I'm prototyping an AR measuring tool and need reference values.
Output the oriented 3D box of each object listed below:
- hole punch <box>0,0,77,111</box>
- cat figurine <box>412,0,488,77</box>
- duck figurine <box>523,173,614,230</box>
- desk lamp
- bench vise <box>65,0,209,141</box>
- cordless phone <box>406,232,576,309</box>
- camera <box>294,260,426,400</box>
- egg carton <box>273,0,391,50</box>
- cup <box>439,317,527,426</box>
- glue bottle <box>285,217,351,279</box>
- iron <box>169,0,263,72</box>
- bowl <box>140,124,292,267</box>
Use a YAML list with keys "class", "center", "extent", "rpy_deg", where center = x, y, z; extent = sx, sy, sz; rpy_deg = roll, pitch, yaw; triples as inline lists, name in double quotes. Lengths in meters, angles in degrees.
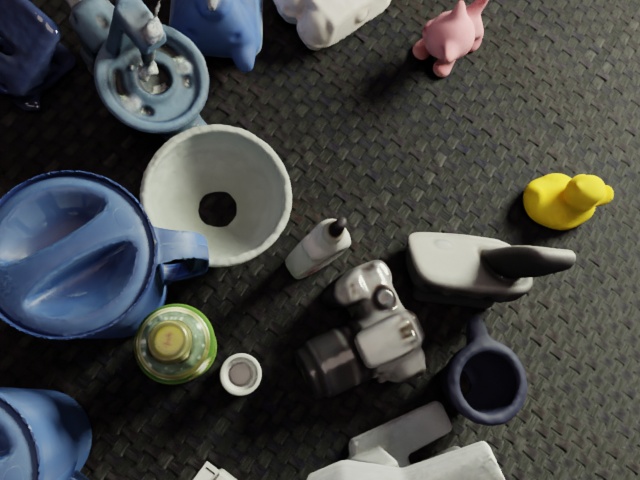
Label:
- class: "hole punch"
  center: [-0.354, -0.222, 0.659]
  extent: [0.108, 0.091, 0.101]
  rpy_deg: [38, 75, 0]
- class: "cat figurine"
  center: [0.178, -0.274, 0.747]
  extent: [0.067, 0.117, 0.128]
  rpy_deg: [43, 75, 2]
- class: "duck figurine"
  center: [0.325, -0.058, 0.742]
  extent: [0.104, 0.086, 0.077]
  rpy_deg: [4, 77, -9]
- class: "desk lamp"
  center: [0.083, 0.246, 0.569]
  extent: [0.203, 0.213, 0.118]
  rpy_deg: [-22, 82, -13]
- class: "bench vise"
  center: [-0.212, -0.201, 0.612]
  extent: [0.207, 0.219, 0.121]
  rpy_deg: [30, 75, -2]
- class: "cordless phone"
  center: [0.185, 0.021, 0.649]
  extent: [0.148, 0.185, 0.094]
  rpy_deg: [3, 77, -9]
- class: "camera"
  center: [0.037, 0.110, 0.649]
  extent: [0.137, 0.100, 0.143]
  rpy_deg: [-23, 83, -13]
- class: "egg carton"
  center: [0.019, -0.321, 0.755]
  extent: [0.150, 0.069, 0.107]
  rpy_deg: [-40, 87, -15]
- class: "cup"
  center: [0.175, 0.151, 0.666]
  extent: [0.092, 0.095, 0.118]
  rpy_deg: [-5, 79, -11]
- class: "glue bottle"
  center: [0.006, 0.002, 0.629]
  extent: [0.078, 0.173, 0.037]
  rpy_deg: [-35, 85, -15]
- class: "iron"
  center: [-0.125, -0.345, 0.698]
  extent: [0.119, 0.141, 0.258]
  rpy_deg: [1, 78, -9]
- class: "bowl"
  center: [-0.119, -0.045, 0.669]
  extent: [0.167, 0.074, 0.167]
  rpy_deg: [2, 78, -9]
